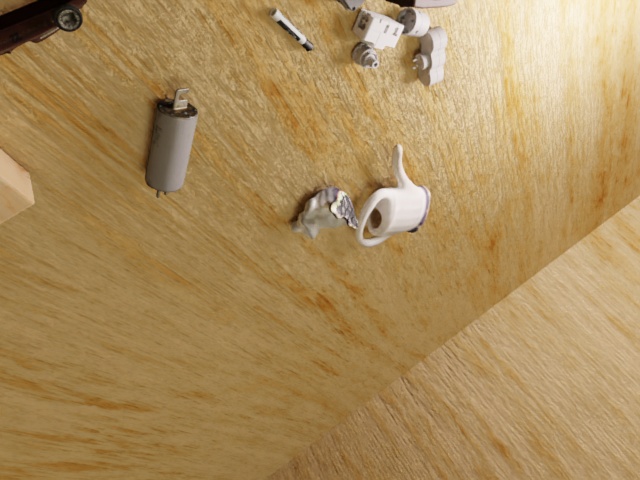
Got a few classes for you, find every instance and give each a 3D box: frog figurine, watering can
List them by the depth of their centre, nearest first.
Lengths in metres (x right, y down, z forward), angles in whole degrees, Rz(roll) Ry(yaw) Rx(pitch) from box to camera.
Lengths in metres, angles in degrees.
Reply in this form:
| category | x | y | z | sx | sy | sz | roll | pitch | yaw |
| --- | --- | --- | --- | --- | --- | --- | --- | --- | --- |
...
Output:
| category | x | y | z | sx | sy | sz | roll | pitch | yaw |
| --- | --- | --- | --- | --- | --- | --- | --- | --- | --- |
| frog figurine | 0.004 | -0.068 | 1.347 | 0.158 | 0.124 | 0.137 | -14 | 166 | 34 |
| watering can | 0.220 | -0.115 | 1.440 | 0.225 | 0.106 | 0.340 | -7 | 134 | -35 |
